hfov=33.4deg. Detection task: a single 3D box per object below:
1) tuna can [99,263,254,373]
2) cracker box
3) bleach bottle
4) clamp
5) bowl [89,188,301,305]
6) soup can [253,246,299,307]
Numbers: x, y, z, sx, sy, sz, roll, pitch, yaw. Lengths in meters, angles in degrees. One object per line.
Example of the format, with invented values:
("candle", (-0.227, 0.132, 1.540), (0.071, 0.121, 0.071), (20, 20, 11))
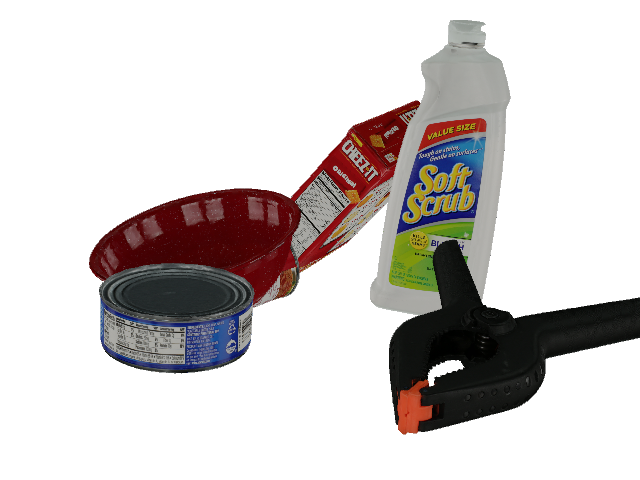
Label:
("tuna can", (-0.080, 0.042, 0.598), (0.086, 0.034, 0.086), (3, 18, -1))
("cracker box", (0.034, -0.060, 1.257), (0.214, 0.072, 0.163), (-47, -10, 35))
("bleach bottle", (0.104, -0.061, 0.915), (0.103, 0.251, 0.068), (9, 18, 14))
("clamp", (0.098, 0.057, 0.672), (0.165, 0.036, 0.209), (20, 31, 36))
("bowl", (-0.088, 0.018, 0.806), (0.162, 0.055, 0.162), (-11, 25, 5))
("soup can", (-0.079, 0.034, 1.002), (0.069, 0.068, 0.102), (0, 13, 45))
